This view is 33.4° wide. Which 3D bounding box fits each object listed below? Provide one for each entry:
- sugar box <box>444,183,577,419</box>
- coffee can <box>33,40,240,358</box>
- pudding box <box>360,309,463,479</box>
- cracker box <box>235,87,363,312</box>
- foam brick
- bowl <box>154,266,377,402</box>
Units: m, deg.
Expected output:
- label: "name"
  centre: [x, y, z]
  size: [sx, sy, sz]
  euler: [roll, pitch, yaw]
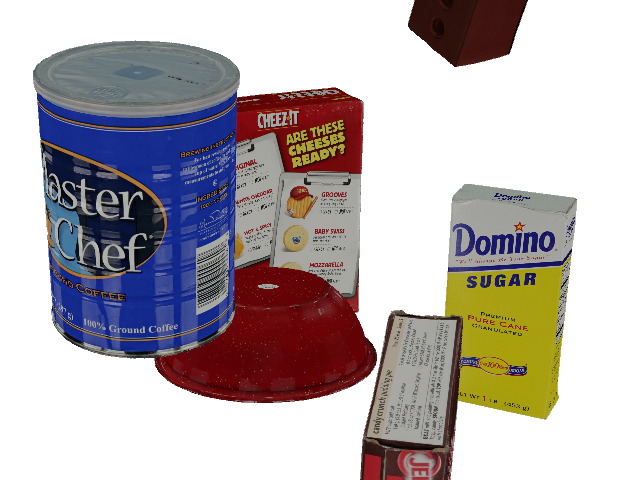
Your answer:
- label: "sugar box"
  centre: [0.148, 0.048, 0.853]
  size: [0.093, 0.176, 0.048]
  euler: [9, 23, 23]
- label: "coffee can"
  centre: [-0.095, -0.024, 0.566]
  size: [0.103, 0.140, 0.103]
  euler: [2, 27, -1]
- label: "pudding box"
  centre: [0.040, 0.095, 0.469]
  size: [0.039, 0.090, 0.113]
  euler: [6, 25, 6]
- label: "cracker box"
  centre: [-0.048, -0.027, 0.996]
  size: [0.164, 0.214, 0.072]
  euler: [-9, 23, -22]
- label: "foam brick"
  centre: [0.098, -0.159, 0.681]
  size: [0.051, 0.078, 0.053]
  euler: [-21, 53, -32]
- label: "bowl"
  centre: [-0.039, 0.058, 0.766]
  size: [0.162, 0.055, 0.162]
  euler: [1, 16, 0]
